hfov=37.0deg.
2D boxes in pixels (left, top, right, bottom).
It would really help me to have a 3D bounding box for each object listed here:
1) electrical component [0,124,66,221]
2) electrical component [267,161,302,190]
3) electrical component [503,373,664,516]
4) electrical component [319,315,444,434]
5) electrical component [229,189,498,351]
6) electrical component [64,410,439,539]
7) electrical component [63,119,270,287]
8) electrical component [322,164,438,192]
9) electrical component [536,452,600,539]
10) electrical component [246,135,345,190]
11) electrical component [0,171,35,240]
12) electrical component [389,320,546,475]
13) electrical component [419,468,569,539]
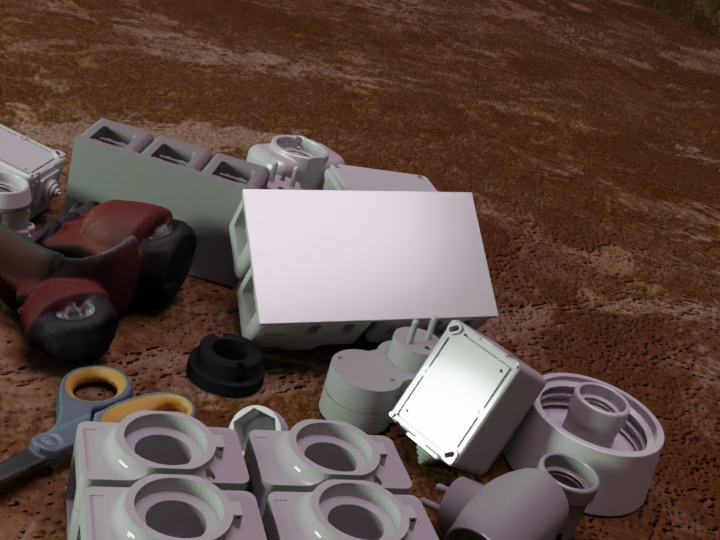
[{"bbox_3d":[-0.292,-0.075,0.883,0.096,0.061,0.061,26,25,1],"label":"electrical component"},{"bbox_3d":[-0.074,-0.060,0.956,0.066,0.076,0.047,14,26,-5],"label":"electrical component"},{"bbox_3d":[0.161,0.115,0.760,0.108,0.060,0.108,14,25,-7],"label":"electrical component"},{"bbox_3d":[0.037,0.065,0.771,0.138,0.073,0.052,-8,34,-41],"label":"electrical component"},{"bbox_3d":[0.000,0.000,0.825,0.186,0.060,0.105,-1,66,-20],"label":"electrical component"},{"bbox_3d":[-0.060,0.135,0.587,0.186,0.060,0.105,6,27,-21],"label":"electrical component"},{"bbox_3d":[-0.159,-0.057,0.885,0.150,0.089,0.061,17,25,0],"label":"electrical component"},{"bbox_3d":[0.025,-0.049,1.018,0.109,0.056,0.108,6,27,-22],"label":"electrical component"},{"bbox_3d":[0.127,0.147,0.691,0.040,0.046,0.040,13,25,-6],"label":"electrical component"},{"bbox_3d":[-0.065,-0.094,1.051,0.095,0.059,0.054,-8,35,-42],"label":"electrical component"},{"bbox_3d":[-0.279,-0.043,0.824,0.066,0.055,0.048,-10,36,-43],"label":"electrical component"},{"bbox_3d":[0.072,0.093,0.730,0.062,0.096,0.061,36,3,35],"label":"electrical component"},{"bbox_3d":[0.074,0.150,0.654,0.079,0.043,0.077,18,29,34],"label":"electrical component"}]
